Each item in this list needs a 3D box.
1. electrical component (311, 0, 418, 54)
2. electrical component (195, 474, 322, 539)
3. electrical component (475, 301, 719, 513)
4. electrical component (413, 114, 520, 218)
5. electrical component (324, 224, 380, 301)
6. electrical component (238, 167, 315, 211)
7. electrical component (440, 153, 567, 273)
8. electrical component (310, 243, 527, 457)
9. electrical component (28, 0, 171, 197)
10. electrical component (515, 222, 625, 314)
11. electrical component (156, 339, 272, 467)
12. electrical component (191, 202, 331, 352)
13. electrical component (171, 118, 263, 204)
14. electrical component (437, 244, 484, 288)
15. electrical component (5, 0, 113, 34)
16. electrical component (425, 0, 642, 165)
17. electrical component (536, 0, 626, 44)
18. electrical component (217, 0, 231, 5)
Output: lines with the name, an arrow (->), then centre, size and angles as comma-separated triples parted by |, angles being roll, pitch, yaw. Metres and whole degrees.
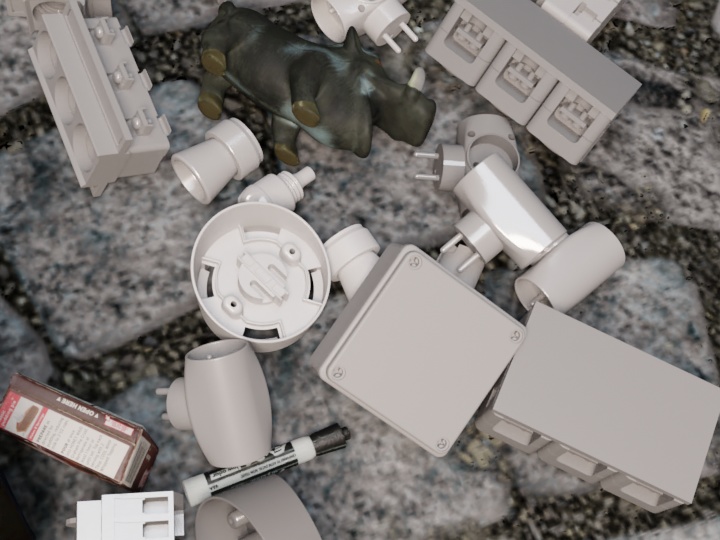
electrical component -> 0.014, -0.210, 0.877 | 0.077, 0.044, 0.079 | -37, 80, -20
electrical component -> -0.061, 0.183, 0.689 | 0.064, 0.099, 0.099 | -23, 75, -23
electrical component -> 0.170, 0.101, 0.774 | 0.150, 0.061, 0.089 | 25, 68, 1
electrical component -> 0.081, -0.079, 0.837 | 0.079, 0.044, 0.077 | 3, 69, -9
electrical component -> 0.000, 0.000, 0.794 | 0.045, 0.045, 0.055 | -31, 77, -18
electrical component -> -0.060, -0.058, 0.812 | 0.061, 0.035, 0.035 | -36, 79, -24
electrical component -> 0.095, -0.031, 0.781 | 0.079, 0.043, 0.077 | -40, 82, -1
electrical component -> 0.040, 0.054, 0.745 | 0.109, 0.056, 0.108 | 36, 87, -14
electrical component -> -0.193, -0.128, 0.800 | 0.063, 0.079, 0.121 | -13, 71, -37
electrical component -> 0.149, -0.012, 0.823 | 0.077, 0.043, 0.079 | -36, 79, -20
electrical component -> -0.105, 0.091, 0.736 | 0.079, 0.043, 0.077 | -5, 104, 25
electrical component -> -0.071, 0.008, 0.769 | 0.099, 0.064, 0.099 | 3, 69, -8
electrical component -> -0.107, -0.082, 0.808 | 0.055, 0.045, 0.045 | -39, 80, -20
electrical component -> 0.069, 0.009, 0.806 | 0.040, 0.040, 0.046 | 28, 62, 2
electrical component -> -0.235, -0.221, 0.842 | 0.081, 0.042, 0.063 | 2, 66, -9
electrical component -> 0.136, -0.157, 0.853 | 0.150, 0.061, 0.089 | 39, 35, 6
electrical component -> 0.186, -0.227, 0.908 | 0.056, 0.050, 0.089 | 38, 69, 6
electrical component -> -0.127, -0.248, 0.870 | 0.040, 0.040, 0.078 | -26, 76, -17
